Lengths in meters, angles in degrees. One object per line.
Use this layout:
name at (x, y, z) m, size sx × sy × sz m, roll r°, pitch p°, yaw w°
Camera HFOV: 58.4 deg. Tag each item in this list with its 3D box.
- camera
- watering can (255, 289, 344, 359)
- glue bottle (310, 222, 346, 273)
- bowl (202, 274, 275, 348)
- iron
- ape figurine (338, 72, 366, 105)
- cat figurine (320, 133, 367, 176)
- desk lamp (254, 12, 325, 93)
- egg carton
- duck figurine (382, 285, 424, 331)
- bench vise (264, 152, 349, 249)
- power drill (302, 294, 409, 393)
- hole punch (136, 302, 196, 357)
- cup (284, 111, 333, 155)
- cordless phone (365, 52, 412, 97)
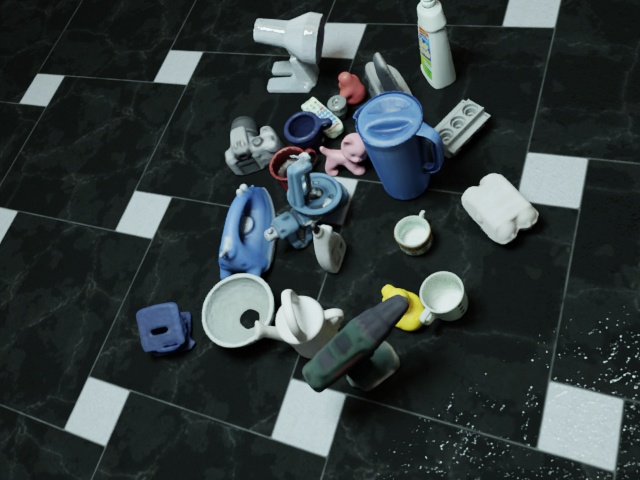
camera at (-0.173, -0.254, 1.437) m, size 0.143 × 0.101 × 0.136 m, roll -18°, pitch 60°, yaw 9°
watering can at (-0.043, 0.166, 1.128) m, size 0.173 × 0.194 × 0.100 m, roll -35°, pitch 59°, yaw -1°
glue bottle at (0.011, 0.004, 1.203) m, size 0.037 × 0.173 × 0.078 m, roll 12°, pitch 69°, yaw 23°
bowl at (-0.165, 0.161, 1.240) m, size 0.167 × 0.075 × 0.167 m, roll -8°, pitch 62°, yaw 15°
iron at (-0.174, -0.038, 1.305) m, size 0.118 × 0.142 × 0.258 m, roll -1°, pitch 64°, yaw 18°
ape figurine at (0.073, -0.384, 1.427) m, size 0.076 × 0.092 × 0.078 m, roll 33°, pitch 78°, yaw 29°
cat figurine at (0.062, -0.206, 1.325) m, size 0.127 × 0.118 × 0.067 m, roll -2°, pitch 64°, yaw 18°
desk lamp at (-0.067, -0.475, 1.448) m, size 0.202 × 0.214 × 0.118 m, roll 3°, pitch 65°, yaw 20°
egg carton at (0.367, -0.065, 1.181) m, size 0.107 × 0.069 × 0.150 m, roll -35°, pitch 59°, yaw -1°
duck figurine at (0.163, 0.130, 1.141) m, size 0.077 × 0.086 × 0.104 m, roll -43°, pitch 59°, yaw -6°
bench vise at (-0.036, -0.079, 1.234) m, size 0.121 × 0.220 × 0.207 m, roll 25°, pitch 74°, yaw 27°
power drill at (0.082, 0.204, 1.058) m, size 0.229 × 0.209 × 0.075 m, roll -37°, pitch 59°, yaw -2°
hole punch at (-0.344, 0.200, 1.270) m, size 0.108 × 0.091 × 0.101 m, roll -15°, pitch 61°, yaw 11°
cup at (-0.018, -0.255, 1.390) m, size 0.117 × 0.095 × 0.091 m, roll -14°, pitch 61°, yaw 12°
cordless phone at (0.152, -0.393, 1.350) m, size 0.094 × 0.185 × 0.147 m, roll -26°, pitch 59°, yaw 5°
